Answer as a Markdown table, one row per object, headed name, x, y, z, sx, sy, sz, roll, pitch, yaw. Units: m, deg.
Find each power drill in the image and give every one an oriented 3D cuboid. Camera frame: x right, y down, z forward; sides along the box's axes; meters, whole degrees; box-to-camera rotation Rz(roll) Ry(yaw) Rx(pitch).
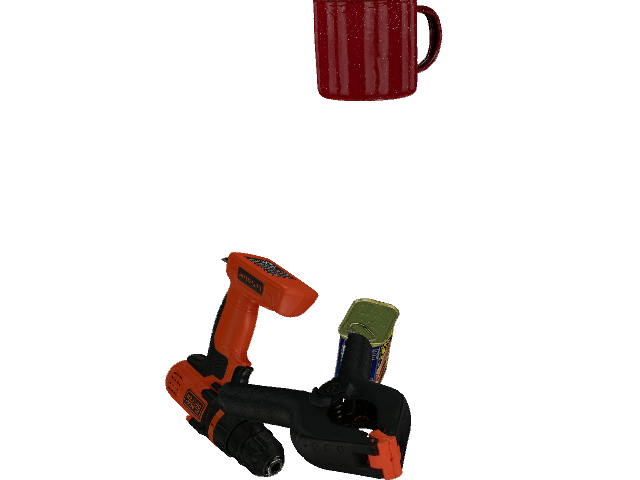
| name | x | y | z | sx | sy | sz | roll | pitch | yaw |
| --- | --- | --- | --- | --- | --- | --- | --- | --- | --- |
| power drill | -0.072 | 0.120 | 1.070 | 0.057 | 0.188 | 0.185 | 13 | 15 | -46 |

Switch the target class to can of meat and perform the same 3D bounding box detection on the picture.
| name | x | y | z | sx | sy | sz | roll | pitch | yaw |
| --- | --- | --- | --- | --- | --- | --- | --- | --- | --- |
| can of meat | 0.052 | 0.129 | 1.251 | 0.057 | 0.084 | 0.102 | 14 | 26 | 11 |

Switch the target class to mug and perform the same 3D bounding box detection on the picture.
| name | x | y | z | sx | sy | sz | roll | pitch | yaw |
| --- | --- | --- | --- | --- | --- | --- | --- | --- | --- |
| mug | 0.047 | -0.159 | 0.863 | 0.117 | 0.081 | 0.093 | -11 | 18 | -28 |

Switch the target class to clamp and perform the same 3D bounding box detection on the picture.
| name | x | y | z | sx | sy | sz | roll | pitch | yaw |
| --- | --- | --- | --- | --- | --- | --- | --- | --- | --- |
| clamp | -0.001 | 0.115 | 0.716 | 0.120 | 0.039 | 0.171 | -23 | 18 | -8 |
